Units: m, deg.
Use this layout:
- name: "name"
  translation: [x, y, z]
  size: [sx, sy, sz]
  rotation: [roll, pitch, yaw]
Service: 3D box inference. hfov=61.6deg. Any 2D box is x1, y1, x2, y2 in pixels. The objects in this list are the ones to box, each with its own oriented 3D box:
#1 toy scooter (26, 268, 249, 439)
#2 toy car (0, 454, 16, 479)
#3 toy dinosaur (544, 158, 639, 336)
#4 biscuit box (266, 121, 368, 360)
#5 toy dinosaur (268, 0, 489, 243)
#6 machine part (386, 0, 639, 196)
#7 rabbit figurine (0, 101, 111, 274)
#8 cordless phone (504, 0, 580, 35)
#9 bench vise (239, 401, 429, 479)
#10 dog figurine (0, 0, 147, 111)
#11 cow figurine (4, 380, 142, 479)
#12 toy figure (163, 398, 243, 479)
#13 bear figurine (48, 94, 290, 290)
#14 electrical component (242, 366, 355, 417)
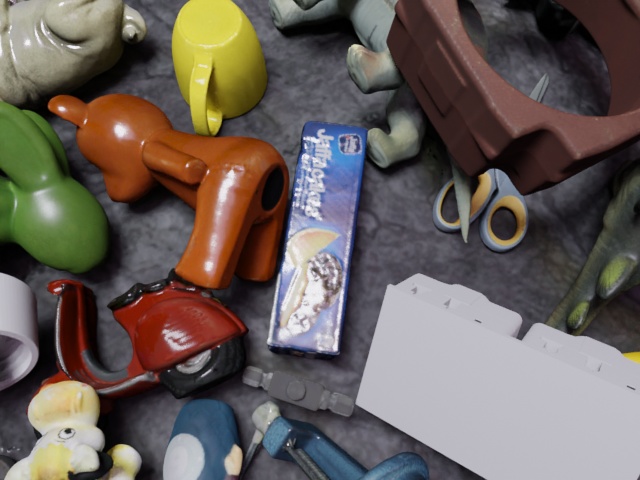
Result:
- name: "toy scooter"
  translation: [-0.157, 0.077, 0.437]
  size: [0.184, 0.075, 0.135]
  rotation: [-23, 75, -3]
- name: "toy car"
  translation: [-0.306, 0.151, 0.407]
  size: [0.056, 0.073, 0.202]
  rotation: [-44, 80, -4]
- name: "toy dinosaur"
  translation: [0.289, -0.034, 0.420]
  size: [0.105, 0.198, 0.471]
  rotation: [37, 109, 19]
- name: "biscuit box"
  translation: [-0.001, -0.001, 0.469]
  size: [0.059, 0.062, 0.202]
  rotation: [8, 74, -1]
- name: "toy dinosaur"
  translation: [0.083, -0.205, 0.508]
  size: [0.192, 0.131, 0.405]
  rotation: [-31, 84, -9]
- name: "machine part"
  translation: [0.169, -0.150, 0.406]
  size: [0.201, 0.087, 0.201]
  rotation: [-27, 80, -13]
- name: "rabbit figurine"
  translation: [-0.256, -0.029, 0.437]
  size: [0.170, 0.121, 0.159]
  rotation: [9, 96, -16]
- name: "cordless phone"
  translation: [0.276, -0.235, 0.500]
  size: [0.089, 0.146, 0.184]
  rotation: [-43, 77, -5]
- name: "bench vise"
  translation: [0.042, 0.198, 0.374]
  size: [0.241, 0.223, 0.129]
  rotation: [32, 92, 40]
- name: "dog figurine"
  translation: [-0.263, -0.143, 0.493]
  size: [0.172, 0.121, 0.190]
  rotation: [10, 88, 4]
- name: "cow figurine"
  translation: [-0.162, 0.184, 0.362]
  size: [0.068, 0.098, 0.167]
  rotation: [-17, 105, -2]
- name: "toy figure"
  translation: [-0.090, 0.198, 0.392]
  size: [0.058, 0.064, 0.154]
  rotation: [21, 45, -27]
- name: "bear figurine"
  translation: [-0.130, -0.048, 0.452]
  size: [0.196, 0.120, 0.131]
  rotation: [15, 95, 16]
- name: "electrical component"
  translation: [-0.019, 0.121, 0.432]
  size: [0.094, 0.063, 0.021]
  rotation: [18, 75, 4]
